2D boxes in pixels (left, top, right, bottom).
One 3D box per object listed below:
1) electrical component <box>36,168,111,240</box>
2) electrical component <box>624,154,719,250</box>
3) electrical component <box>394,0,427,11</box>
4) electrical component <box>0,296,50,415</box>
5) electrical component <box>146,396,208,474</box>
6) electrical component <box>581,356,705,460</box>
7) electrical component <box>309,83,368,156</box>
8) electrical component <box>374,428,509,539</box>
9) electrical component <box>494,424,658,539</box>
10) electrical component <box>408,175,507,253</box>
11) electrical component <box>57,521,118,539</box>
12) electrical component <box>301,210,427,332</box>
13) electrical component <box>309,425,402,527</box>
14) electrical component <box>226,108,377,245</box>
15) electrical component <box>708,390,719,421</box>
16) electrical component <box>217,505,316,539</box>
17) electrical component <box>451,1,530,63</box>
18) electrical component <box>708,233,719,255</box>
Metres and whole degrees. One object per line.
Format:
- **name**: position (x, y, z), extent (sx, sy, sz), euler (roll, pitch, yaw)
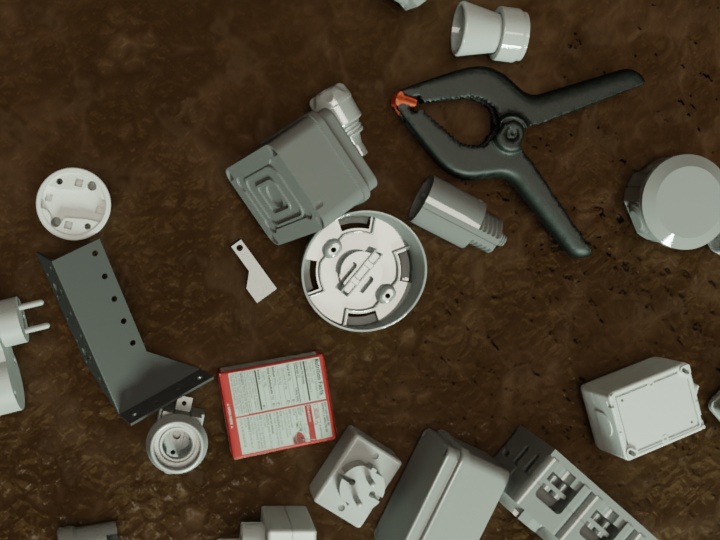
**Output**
- **electrical component**: position (-0.222, -0.052, 0.839), extent (0.055, 0.047, 0.055), euler (-1, 95, -10)
- **electrical component**: position (0.271, -0.059, 0.923), extent (0.080, 0.051, 0.080), euler (-1, 95, -10)
- **electrical component**: position (0.047, -0.249, 0.854), extent (0.080, 0.080, 0.051), euler (-46, 106, -4)
- **electrical component**: position (-0.280, 0.042, 0.834), extent (0.074, 0.052, 0.138), euler (-14, 97, -9)
- **electrical component**: position (-0.147, 0.135, 0.864), extent (0.048, 0.055, 0.066), euler (12, 93, -11)
- **electrical component**: position (0.248, 0.116, 0.933), extent (0.096, 0.061, 0.061), euler (-19, 98, -16)
- **electrical component**: position (-0.013, -0.119, 0.876), extent (0.035, 0.035, 0.061), euler (-32, 102, -6)
- **electrical component**: position (0.066, 0.197, 0.896), extent (0.057, 0.078, 0.113), euler (26, 90, -14)
- **electrical component**: position (0.183, 0.210, 0.911), extent (0.150, 0.089, 0.061), euler (41, 87, -11)
- **electrical component**: position (0.086, -0.042, 0.896), extent (0.081, 0.043, 0.043), euler (26, 90, -11)
- **electrical component**: position (-0.219, 0.224, 0.868), extent (0.046, 0.040, 0.040), euler (-8, 96, -16)
- **electrical component**: position (0.000, 0.000, 0.874), extent (0.099, 0.064, 0.099), euler (-1, 95, -10)
- **electrical component**: position (-0.001, 0.174, 0.882), extent (0.047, 0.077, 0.065), euler (34, 89, -11)
- **electrical component**: position (-0.046, -0.071, 0.832), extent (0.057, 0.113, 0.078), euler (-38, 100, -24)
- **electrical component**: position (0.388, 0.125, 0.957), extent (0.109, 0.056, 0.108), euler (-43, 100, -4)
- **electrical component**: position (-0.079, 0.225, 0.879), extent (0.077, 0.066, 0.047), euler (2, 95, -10)
- **electrical component**: position (0.107, -0.195, 0.886), extent (0.055, 0.045, 0.045), euler (5, 94, -11)
- **electrical component**: position (0.339, -0.037, 0.935), extent (0.057, 0.058, 0.078), euler (7, 94, -13)
